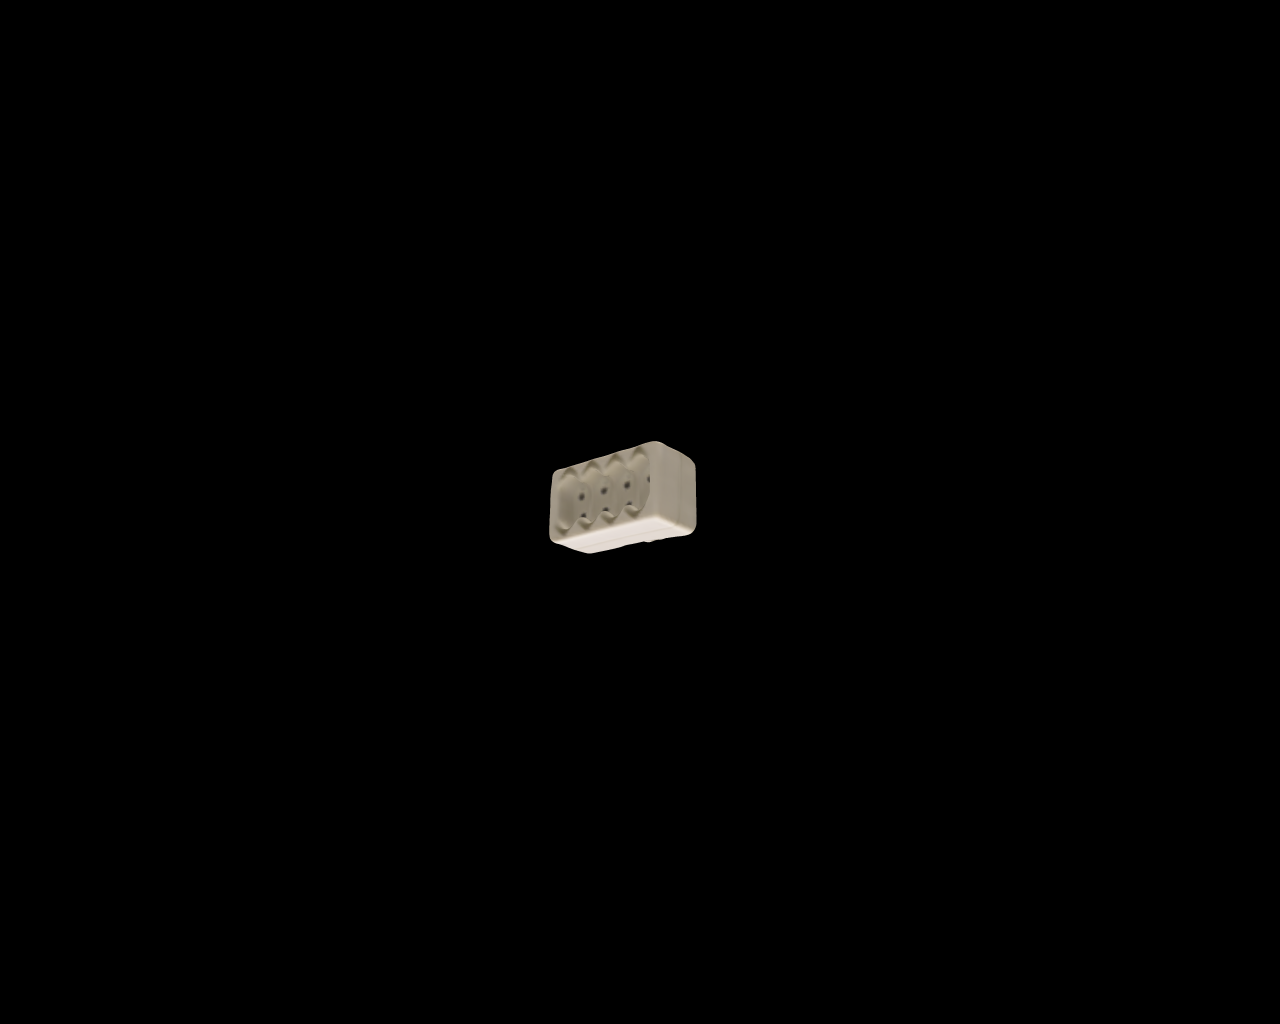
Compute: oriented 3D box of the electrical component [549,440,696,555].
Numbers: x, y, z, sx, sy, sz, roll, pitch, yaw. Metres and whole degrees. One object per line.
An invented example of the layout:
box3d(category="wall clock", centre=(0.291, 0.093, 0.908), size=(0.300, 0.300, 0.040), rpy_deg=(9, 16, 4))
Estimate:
box3d(category="electrical component", centre=(0.001, -0.003, 0.650), size=(0.083, 0.047, 0.075), rpy_deg=(-13, -22, 36))
